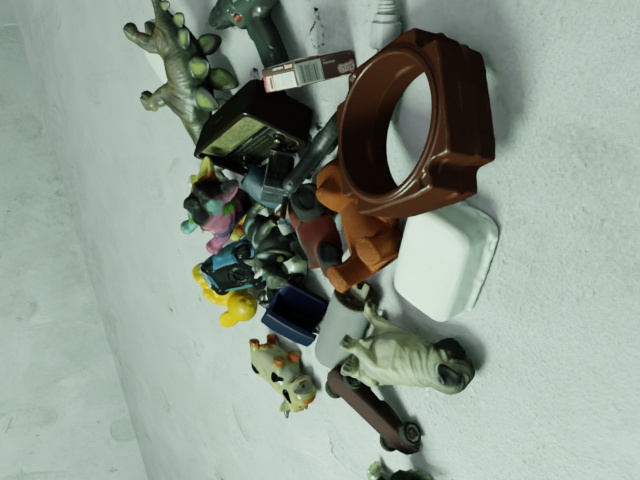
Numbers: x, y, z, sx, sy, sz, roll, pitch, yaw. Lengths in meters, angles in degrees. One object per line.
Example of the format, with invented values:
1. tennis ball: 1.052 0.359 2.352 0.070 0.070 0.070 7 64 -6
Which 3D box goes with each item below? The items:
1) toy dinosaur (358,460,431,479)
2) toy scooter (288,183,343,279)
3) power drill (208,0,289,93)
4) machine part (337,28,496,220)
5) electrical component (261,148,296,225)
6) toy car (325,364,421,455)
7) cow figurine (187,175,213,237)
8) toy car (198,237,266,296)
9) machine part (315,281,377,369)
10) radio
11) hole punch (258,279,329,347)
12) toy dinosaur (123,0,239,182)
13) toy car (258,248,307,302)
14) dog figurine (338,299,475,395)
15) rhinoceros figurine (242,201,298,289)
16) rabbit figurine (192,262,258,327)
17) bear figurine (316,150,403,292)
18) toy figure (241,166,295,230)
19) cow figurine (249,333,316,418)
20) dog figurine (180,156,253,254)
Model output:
1. toy dinosaur: 0.147 0.557 0.979 0.192 0.131 0.404 14 123 51
2. toy scooter: -0.002 -0.003 0.937 0.135 0.075 0.184 78 172 -65
3. power drill: -0.110 -0.347 0.926 0.232 0.086 0.207 -17 84 53
4. machine part: 0.107 -0.136 0.663 0.201 0.087 0.201 -19 72 57
5. electrical component: -0.074 -0.088 0.923 0.075 0.048 0.119 127 154 -73
6. toy car: 0.095 0.297 0.947 0.202 0.053 0.089 42 139 3
7. cow figurine: -0.269 -0.069 1.280 0.098 0.068 0.167 -26 81 61
8. toy car: -0.177 0.050 1.174 0.162 0.103 0.109 -17 122 17
9. machine part: 0.042 0.151 0.949 0.079 0.079 0.243 47 140 30
10. radio: -0.120 -0.186 0.952 0.230 0.131 0.073 -16 58 56
11. hole punch: -0.055 0.156 1.037 0.142 0.092 0.115 26 136 -4
12. toy dinosaur: -0.267 -0.302 1.097 0.199 0.105 0.470 8 128 31
13. toy car: -0.076 0.096 1.108 0.074 0.056 0.201 43 138 25
14. dog figurine: 0.140 0.198 0.834 0.191 0.121 0.172 24 161 26
15. rhinoceros figurine: -0.102 0.010 1.021 0.112 0.073 0.190 -44 44 15
16. rabbit figurine: -0.208 0.133 1.250 0.173 0.122 0.162 38 139 37
17. bear figurine: 0.043 -0.041 0.816 0.120 0.132 0.196 -42 77 43
18. toy figure: -0.077 -0.072 0.996 0.154 0.064 0.058 40 118 -12
19. cow figurine: -0.083 0.304 1.192 0.195 0.085 0.127 25 120 44
20. dog figurine: -0.191 -0.080 1.054 0.108 0.191 0.219 42 144 10
